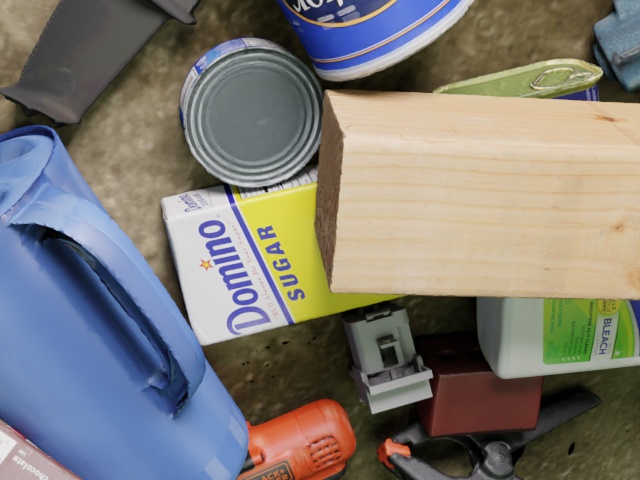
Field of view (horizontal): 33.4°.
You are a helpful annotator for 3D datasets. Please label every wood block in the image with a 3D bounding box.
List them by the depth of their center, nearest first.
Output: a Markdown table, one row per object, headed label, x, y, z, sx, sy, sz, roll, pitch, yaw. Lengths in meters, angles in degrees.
| label | x | y | z | sx | sy | sz | roll | pitch | yaw |
| --- | --- | --- | --- | --- | --- | --- | --- | --- | --- |
| wood block | 0.105 | -0.026 | 0.595 | 0.206 | 0.091 | 0.090 | 2 | 114 | -7 |

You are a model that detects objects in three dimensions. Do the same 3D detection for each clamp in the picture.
| label | x | y | z | sx | sy | sz | roll | pitch | yaw |
| --- | --- | --- | --- | --- | --- | --- | --- | --- | --- |
| clamp | 0.128 | 0.168 | 0.754 | 0.171 | 0.120 | 0.039 | -2 | 150 | -8 |

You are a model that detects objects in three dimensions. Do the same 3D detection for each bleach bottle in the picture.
| label | x | y | z | sx | sy | sz | roll | pitch | yaw |
| --- | --- | --- | --- | --- | --- | --- | --- | --- | --- |
| bleach bottle | 0.232 | 0.029 | 0.698 | 0.250 | 0.068 | 0.102 | -5 | 115 | -6 |

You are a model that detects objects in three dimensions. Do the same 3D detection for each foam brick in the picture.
| label | x | y | z | sx | sy | sz | roll | pitch | yaw |
| --- | --- | --- | --- | --- | --- | --- | --- | --- | --- |
| foam brick | 0.107 | 0.099 | 0.735 | 0.078 | 0.053 | 0.051 | -3 | 115 | -11 |

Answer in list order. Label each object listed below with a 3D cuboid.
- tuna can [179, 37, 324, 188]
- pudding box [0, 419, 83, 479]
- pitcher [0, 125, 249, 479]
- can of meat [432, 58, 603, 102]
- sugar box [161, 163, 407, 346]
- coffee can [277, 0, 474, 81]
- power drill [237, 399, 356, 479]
| label | x | y | z | sx | sy | sz | roll | pitch | yaw |
| --- | --- | --- | --- | --- | --- | --- | --- | --- | --- |
| tuna can | -0.041 | -0.077 | 0.640 | 0.086 | 0.034 | 0.086 | -5 | 113 | -11 |
| pudding box | -0.166 | 0.140 | 0.595 | 0.113 | 0.090 | 0.039 | 34 | 64 | 7 |
| pitcher | -0.136 | 0.063 | 0.620 | 0.145 | 0.149 | 0.242 | -32 | 120 | 2 |
| can of meat | 0.127 | -0.060 | 0.670 | 0.102 | 0.057 | 0.084 | -15 | 113 | -12 |
| sugar box | -0.004 | 0.001 | 0.676 | 0.176 | 0.048 | 0.093 | -15 | 114 | -8 |
| coffee can | 0.009 | -0.172 | 0.573 | 0.103 | 0.103 | 0.140 | -32 | 116 | 1 |
| power drill | -0.042 | 0.218 | 0.754 | 0.184 | 0.057 | 0.187 | -22 | 116 | -3 |
